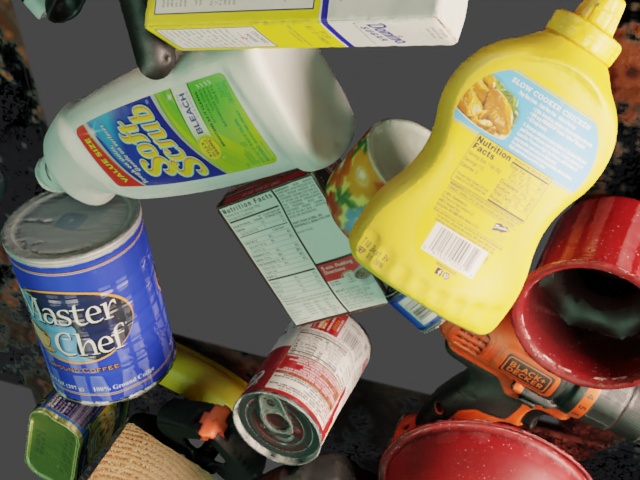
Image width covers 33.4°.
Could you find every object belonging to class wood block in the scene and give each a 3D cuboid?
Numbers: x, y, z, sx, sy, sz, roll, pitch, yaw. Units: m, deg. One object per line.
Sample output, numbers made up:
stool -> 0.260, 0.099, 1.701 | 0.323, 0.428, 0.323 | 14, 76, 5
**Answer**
wood block -> -0.158, 0.239, 0.922 | 0.090, 0.090, 0.206 | 32, 155, 2

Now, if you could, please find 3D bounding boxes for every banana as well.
banana -> -0.104, 0.123, 0.885 | 0.198, 0.037, 0.070 | 33, 133, 3

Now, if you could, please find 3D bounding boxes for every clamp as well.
clamp -> -0.082, 0.176, 0.875 | 0.164, 0.036, 0.210 | 31, 157, -2
clamp -> -0.132, -0.191, 0.643 | 0.120, 0.039, 0.171 | 20, 118, 34

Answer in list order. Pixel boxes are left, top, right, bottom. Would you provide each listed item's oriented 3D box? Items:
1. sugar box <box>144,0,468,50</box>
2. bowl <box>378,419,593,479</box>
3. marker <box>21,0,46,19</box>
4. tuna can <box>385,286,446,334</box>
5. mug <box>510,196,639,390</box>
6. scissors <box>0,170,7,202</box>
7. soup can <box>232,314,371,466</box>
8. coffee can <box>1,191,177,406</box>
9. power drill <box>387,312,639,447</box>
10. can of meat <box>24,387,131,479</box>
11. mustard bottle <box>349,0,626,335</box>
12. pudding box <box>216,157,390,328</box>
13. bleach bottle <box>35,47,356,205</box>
sugar box -> -0.006, -0.153, 0.579 | 0.176, 0.093, 0.048 | 5, 171, 24
bowl -> 0.111, 0.198, 0.735 | 0.162, 0.055, 0.162 | 12, 132, 14
marker -> -0.223, -0.199, 0.712 | 0.121, 0.020, 0.020 | 48, 132, -12
tuna can -> 0.079, 0.015, 0.666 | 0.034, 0.086, 0.086 | 41, 134, -3
mug -> 0.176, 0.036, 0.630 | 0.117, 0.081, 0.093 | 47, 132, -11
scissors -> -0.343, -0.045, 0.901 | 0.202, 0.016, 0.096 | -11, 117, 35
soup can -> -0.011, 0.103, 0.772 | 0.069, 0.102, 0.068 | 15, 131, 18
coffee can -> -0.173, 0.041, 0.814 | 0.103, 0.102, 0.140 | 9, 128, 23
power drill -> 0.141, 0.128, 0.742 | 0.184, 0.057, 0.188 | 31, 132, 4
can of meat -> -0.213, 0.158, 0.941 | 0.057, 0.083, 0.102 | 27, 134, 8
mustard bottle -> 0.103, -0.050, 0.578 | 0.096, 0.058, 0.192 | 31, 101, -7
pudding box -> -0.005, 0.001, 0.734 | 0.090, 0.039, 0.113 | -17, 113, 37
bleach bottle -> -0.102, -0.068, 0.719 | 0.251, 0.068, 0.102 | -16, 113, 39
